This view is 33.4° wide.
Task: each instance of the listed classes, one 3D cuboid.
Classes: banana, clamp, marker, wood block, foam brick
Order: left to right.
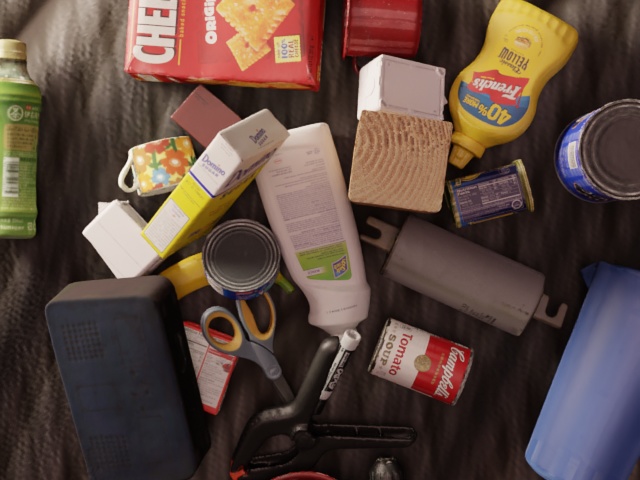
[{"bbox_3d":[-0.132,0.049,1.210,0.198,0.037,0.069,-13,89,3],"label":"banana"},{"bbox_3d":[-0.119,-0.130,1.198,0.078,0.051,0.053,42,92,1],"label":"foam brick"},{"bbox_3d":[-0.019,0.202,1.186,0.210,0.036,0.164,-26,113,14],"label":"clamp"},{"bbox_3d":[0.014,0.150,1.190,0.020,0.020,0.121,26,120,2],"label":"marker"},{"bbox_3d":[0.081,-0.076,1.112,0.091,0.206,0.090,8,91,2],"label":"wood block"}]

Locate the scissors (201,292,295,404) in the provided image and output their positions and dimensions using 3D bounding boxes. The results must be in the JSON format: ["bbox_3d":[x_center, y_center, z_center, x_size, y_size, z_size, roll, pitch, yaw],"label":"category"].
[{"bbox_3d":[-0.073,0.145,1.197,0.096,0.016,0.202,-15,98,-19],"label":"scissors"}]

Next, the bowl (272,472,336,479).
[{"bbox_3d":[-0.012,0.334,1.197,0.162,0.055,0.162,0,91,8],"label":"bowl"}]

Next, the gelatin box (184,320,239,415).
[{"bbox_3d":[-0.135,0.144,1.216,0.073,0.030,0.089,20,92,3],"label":"gelatin box"}]

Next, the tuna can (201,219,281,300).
[{"bbox_3d":[-0.086,0.022,1.170,0.086,0.034,0.086,1,67,-2],"label":"tuna can"}]

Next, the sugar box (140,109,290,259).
[{"bbox_3d":[-0.112,-0.058,1.138,0.048,0.093,0.176,49,128,3],"label":"sugar box"}]

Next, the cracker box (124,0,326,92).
[{"bbox_3d":[-0.102,-0.255,1.185,0.213,0.072,0.164,4,91,3],"label":"cracker box"}]

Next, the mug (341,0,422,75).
[{"bbox_3d":[0.066,-0.232,1.176,0.081,0.093,0.117,3,122,-2],"label":"mug"}]

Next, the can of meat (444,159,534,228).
[{"bbox_3d":[0.181,-0.049,1.162,0.084,0.102,0.057,-15,91,5],"label":"can of meat"}]

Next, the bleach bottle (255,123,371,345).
[{"bbox_3d":[-0.008,0.001,1.192,0.102,0.068,0.251,-13,93,7],"label":"bleach bottle"}]

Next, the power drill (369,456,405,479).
[{"bbox_3d":[0.148,0.329,1.194,0.187,0.057,0.184,-5,94,6],"label":"power drill"}]

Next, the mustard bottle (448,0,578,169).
[{"bbox_3d":[0.197,-0.165,1.178,0.096,0.058,0.191,31,93,12],"label":"mustard bottle"}]

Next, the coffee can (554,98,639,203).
[{"bbox_3d":[0.312,-0.092,1.134,0.103,0.140,0.103,0,91,3],"label":"coffee can"}]

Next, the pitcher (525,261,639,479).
[{"bbox_3d":[0.324,0.156,1.142,0.145,0.149,0.243,21,96,-12],"label":"pitcher"}]

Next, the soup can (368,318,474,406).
[{"bbox_3d":[0.112,0.134,1.185,0.102,0.068,0.068,21,92,3],"label":"soup can"}]
